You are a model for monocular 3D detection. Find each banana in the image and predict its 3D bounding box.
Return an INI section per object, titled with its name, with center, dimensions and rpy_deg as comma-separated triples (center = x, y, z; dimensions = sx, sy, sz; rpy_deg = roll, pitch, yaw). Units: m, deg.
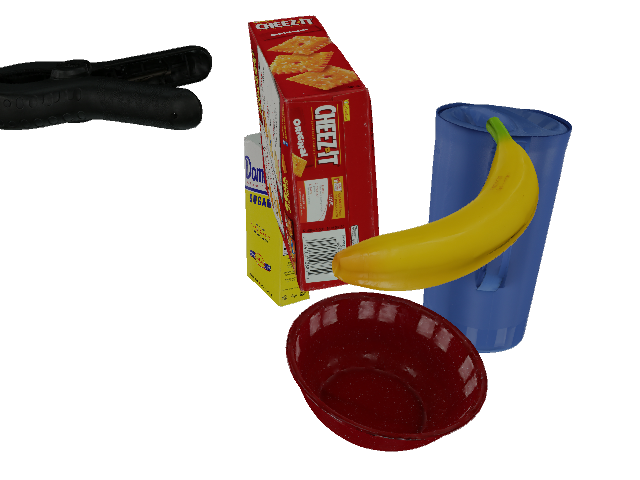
[banana]
center = 0.087, -0.012, 0.667
dimensions = 0.070, 0.037, 0.197
rpy_deg = 31, 45, 21

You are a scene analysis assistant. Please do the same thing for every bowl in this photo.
[bowl]
center = 0.048, 0.114, 0.847
dimensions = 0.162, 0.055, 0.162
rpy_deg = 9, 36, -7

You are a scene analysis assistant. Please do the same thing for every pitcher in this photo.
[pitcher]
center = 0.169, -0.010, 1.076
dimensions = 0.148, 0.243, 0.145
rpy_deg = -14, 27, -42

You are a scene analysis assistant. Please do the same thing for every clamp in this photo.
[clamp]
center = -0.149, -0.099, 0.687
dimensions = 0.171, 0.039, 0.120
rpy_deg = 2, 20, 6

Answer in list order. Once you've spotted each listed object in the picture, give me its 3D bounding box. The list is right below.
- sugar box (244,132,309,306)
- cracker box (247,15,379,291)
[sugar box]
center = -0.049, -0.025, 1.192
dimensions = 0.048, 0.176, 0.093
rpy_deg = -15, 28, -25
[cracker box]
center = -0.008, -0.081, 0.896
dimensions = 0.072, 0.164, 0.214
rpy_deg = -8, 27, -7
